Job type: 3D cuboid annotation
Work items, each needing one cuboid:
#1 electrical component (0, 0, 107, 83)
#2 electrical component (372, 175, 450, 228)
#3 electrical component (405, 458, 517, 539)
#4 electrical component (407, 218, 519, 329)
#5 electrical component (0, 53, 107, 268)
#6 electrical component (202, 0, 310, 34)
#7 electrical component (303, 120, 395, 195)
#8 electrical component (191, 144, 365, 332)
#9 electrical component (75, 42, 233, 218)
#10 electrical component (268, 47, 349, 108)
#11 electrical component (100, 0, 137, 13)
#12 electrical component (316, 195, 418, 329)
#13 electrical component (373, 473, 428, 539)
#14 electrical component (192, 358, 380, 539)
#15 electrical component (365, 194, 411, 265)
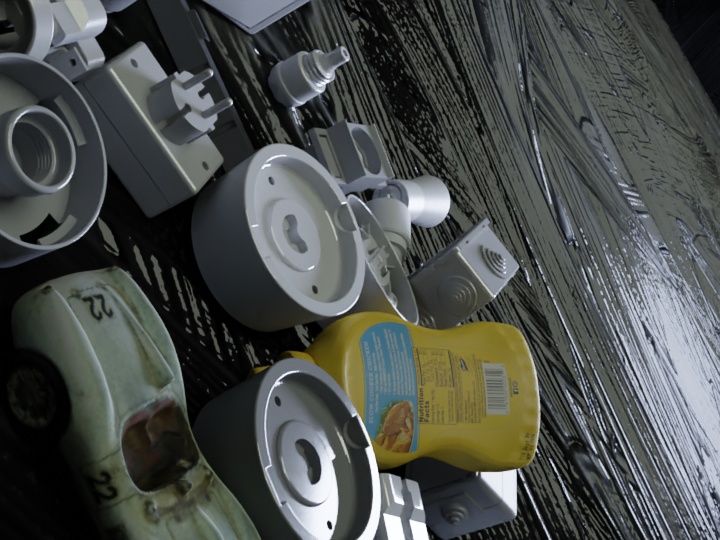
[{"bbox_3d":[-0.169,-0.128,0.537,0.078,0.058,0.057,61,24,-9],"label":"electrical component"},{"bbox_3d":[0.040,-0.056,0.882,0.065,0.044,0.044,-5,73,-57],"label":"electrical component"},{"bbox_3d":[0.072,0.143,0.752,0.061,0.062,0.096,49,31,-31],"label":"electrical component"},{"bbox_3d":[0.066,0.014,0.809,0.048,0.100,0.100,52,27,0],"label":"electrical component"},{"bbox_3d":[-0.168,-0.051,0.495,0.099,0.064,0.099,22,63,-54],"label":"electrical component"},{"bbox_3d":[-0.078,-0.213,0.770,0.096,0.062,0.061,27,45,-52],"label":"electrical component"},{"bbox_3d":[-0.018,-0.073,0.761,0.081,0.064,0.042,-5,72,-63],"label":"electrical component"},{"bbox_3d":[-0.054,-0.015,0.647,0.108,0.060,0.108,33,46,-42],"label":"electrical component"},{"bbox_3d":[-0.105,-0.086,0.597,0.083,0.076,0.047,56,28,-18],"label":"electrical component"},{"bbox_3d":[-0.036,-0.146,0.791,0.035,0.061,0.035,42,35,-39],"label":"electrical component"},{"bbox_3d":[-0.139,-0.184,0.640,0.045,0.055,0.045,42,35,-39],"label":"electrical component"},{"bbox_3d":[0.000,0.000,0.733,0.099,0.064,0.099,42,35,-39],"label":"electrical component"},{"bbox_3d":[0.009,0.157,0.629,0.078,0.058,0.057,29,41,-51],"label":"electrical component"},{"bbox_3d":[-0.044,0.107,0.567,0.108,0.060,0.108,42,35,-39],"label":"electrical component"},{"bbox_3d":[0.018,-0.019,0.810,0.040,0.040,0.078,43,34,-38],"label":"electrical component"}]
